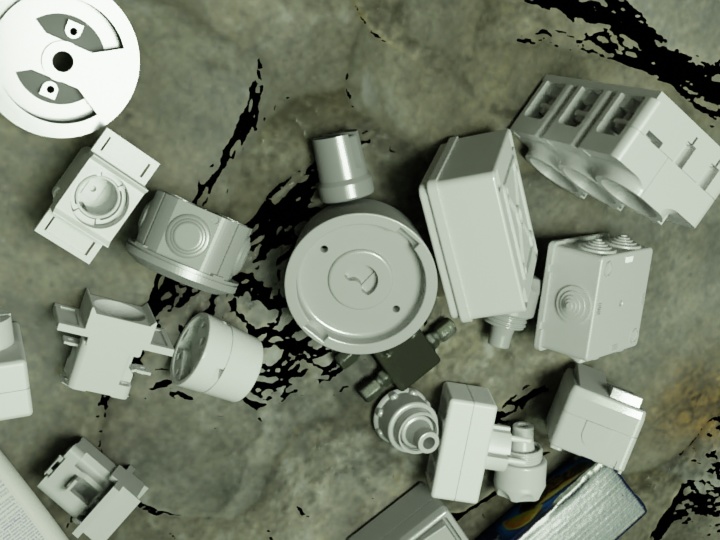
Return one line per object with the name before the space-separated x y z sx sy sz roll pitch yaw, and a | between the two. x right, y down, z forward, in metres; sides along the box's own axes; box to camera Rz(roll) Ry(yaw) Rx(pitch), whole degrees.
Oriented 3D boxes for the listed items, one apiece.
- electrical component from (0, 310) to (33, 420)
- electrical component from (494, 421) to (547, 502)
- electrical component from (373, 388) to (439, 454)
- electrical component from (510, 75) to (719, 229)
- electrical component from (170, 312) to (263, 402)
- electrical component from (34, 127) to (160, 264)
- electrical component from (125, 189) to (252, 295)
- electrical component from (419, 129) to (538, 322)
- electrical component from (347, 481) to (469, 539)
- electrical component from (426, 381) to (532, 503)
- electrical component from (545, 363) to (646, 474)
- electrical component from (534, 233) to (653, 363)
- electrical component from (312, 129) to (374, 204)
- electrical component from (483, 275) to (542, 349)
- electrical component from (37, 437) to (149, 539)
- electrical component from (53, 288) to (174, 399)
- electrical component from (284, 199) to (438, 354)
electrical component | -0.243 0.049 0.697 0.047 0.083 0.075 -8 107 -19
electrical component | 0.134 0.158 0.893 0.043 0.043 0.062 -4 105 -20
electrical component | 0.041 0.122 0.838 0.048 0.062 0.048 -6 107 -19
electrical component | 0.185 -0.086 0.785 0.089 0.150 0.061 35 90 -25
electrical component | -0.102 0.064 0.772 0.047 0.055 0.055 25 95 -29
electrical component | -0.174 -0.051 0.707 0.042 0.064 0.081 36 90 -24
electrical component | -0.114 -0.018 0.731 0.080 0.080 0.051 23 91 -25
electrical component | 0.090 -0.034 0.783 0.056 0.108 0.108 -9 112 18
electrical component | 0.039 0.231 0.868 0.096 0.061 0.061 -36 114 -8
electrical component | 0.099 0.140 0.862 0.076 0.047 0.083 9 102 -4
electrical component | 0.192 0.116 0.880 0.062 0.096 0.061 21 97 5
electrical component | 0.187 0.021 0.853 0.100 0.048 0.099 -9 110 -48
electrical component | -0.013 -0.075 0.775 0.040 0.040 0.046 -16 104 -16
electrical component | 0.117 0.031 0.852 0.043 0.043 0.062 8 104 -23
electrical component | -0.189 0.153 0.756 0.064 0.081 0.042 43 87 -3
electrical component | -0.176 0.053 0.747 0.081 0.042 0.063 16 100 -23
electrical component | 0.000 0.000 0.784 0.108 0.060 0.108 -1 112 -2
